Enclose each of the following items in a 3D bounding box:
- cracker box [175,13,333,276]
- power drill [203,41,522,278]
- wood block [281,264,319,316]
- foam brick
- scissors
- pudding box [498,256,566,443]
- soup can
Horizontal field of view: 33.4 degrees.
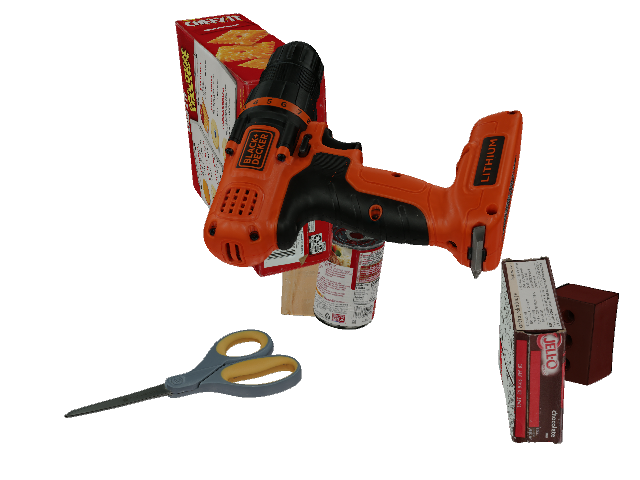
[{"bbox_3d":[-0.058,-0.090,0.907,0.072,0.164,0.214,-11,26,-17],"label":"cracker box"},{"bbox_3d":[0.032,-0.054,0.689,0.188,0.184,0.057,7,-35,13],"label":"power drill"},{"bbox_3d":[-0.003,-0.012,1.397,0.090,0.206,0.091,3,24,0],"label":"wood block"},{"bbox_3d":[0.231,0.083,0.958,0.053,0.078,0.051,12,17,37],"label":"foam brick"},{"bbox_3d":[-0.118,0.114,0.929,0.201,0.016,0.096,-5,29,-7],"label":"scissors"},{"bbox_3d":[0.149,0.075,0.754,0.039,0.090,0.113,-1,25,4],"label":"pudding box"},{"bbox_3d":[0.031,0.036,1.139,0.068,0.102,0.068,5,27,-3],"label":"soup can"}]
